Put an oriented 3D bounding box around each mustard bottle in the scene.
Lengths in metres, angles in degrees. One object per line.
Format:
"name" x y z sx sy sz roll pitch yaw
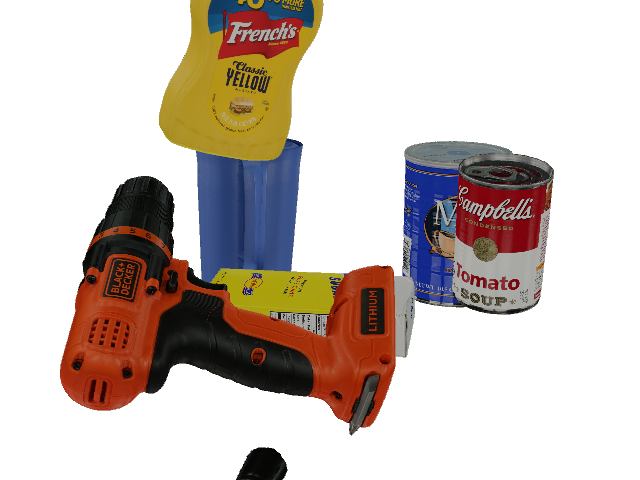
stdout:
"mustard bottle" -0.050 -0.156 0.777 0.096 0.192 0.058 9 23 -23

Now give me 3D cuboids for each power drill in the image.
"power drill" -0.051 0.036 0.642 0.187 0.057 0.184 10 40 -6

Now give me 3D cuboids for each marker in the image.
"marker" -0.039 0.119 0.420 0.020 0.020 0.121 0 23 19

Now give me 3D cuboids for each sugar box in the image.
"sugar box" -0.010 0.059 0.908 0.176 0.048 0.093 0 18 9

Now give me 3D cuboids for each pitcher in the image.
"pitcher" -0.092 -0.008 1.336 0.145 0.243 0.148 11 16 35

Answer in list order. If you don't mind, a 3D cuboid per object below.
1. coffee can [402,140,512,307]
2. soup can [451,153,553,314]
"coffee can" 0.131 -0.018 1.032 0.103 0.140 0.103 0 16 0
"soup can" 0.132 -0.006 0.783 0.068 0.102 0.068 0 24 0
